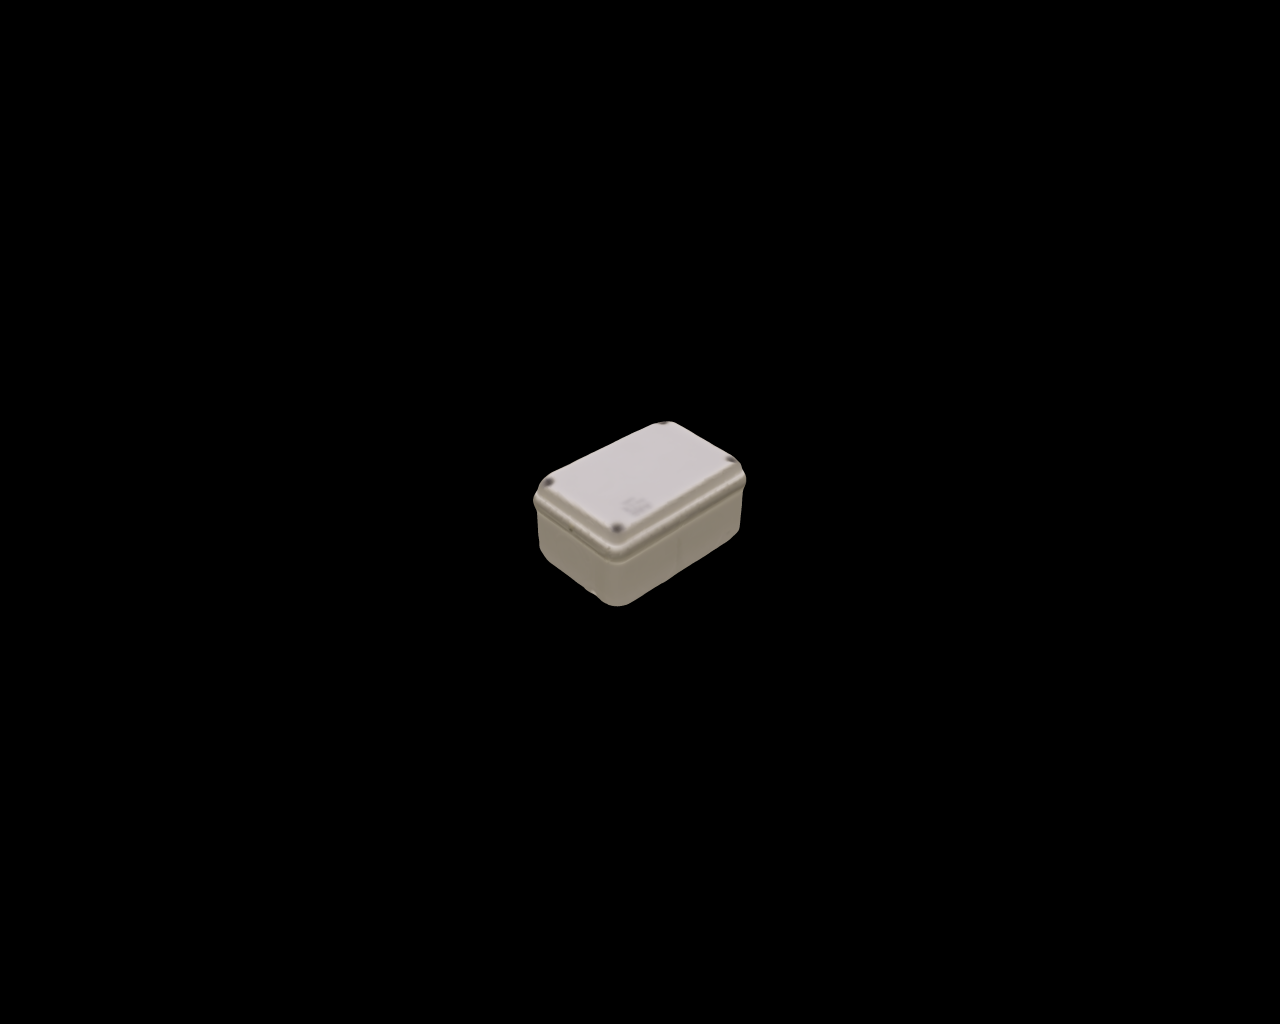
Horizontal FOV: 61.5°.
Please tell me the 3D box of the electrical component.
[{"bbox_3d":[0.001,-0.003,0.650,0.113,0.057,0.078,-29,46,-33],"label":"electrical component"}]
